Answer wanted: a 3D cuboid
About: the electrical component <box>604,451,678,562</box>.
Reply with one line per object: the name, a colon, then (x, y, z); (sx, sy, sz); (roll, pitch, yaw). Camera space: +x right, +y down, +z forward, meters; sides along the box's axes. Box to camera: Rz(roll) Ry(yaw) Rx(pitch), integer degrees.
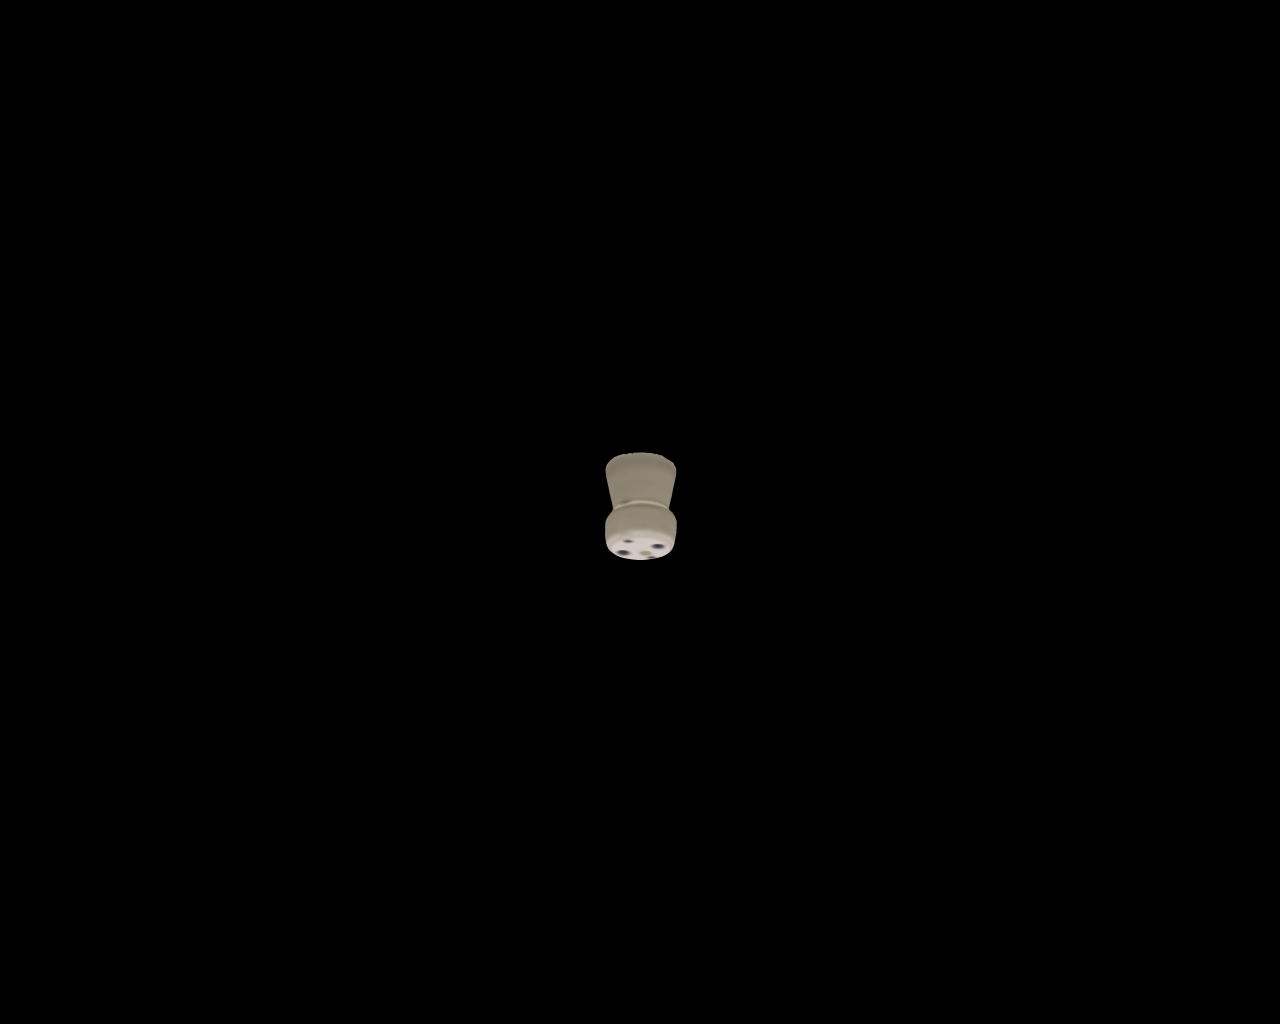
electrical component: (0.001, -0.003, 0.650); (0.045, 0.055, 0.044); (0, -25, 0)
